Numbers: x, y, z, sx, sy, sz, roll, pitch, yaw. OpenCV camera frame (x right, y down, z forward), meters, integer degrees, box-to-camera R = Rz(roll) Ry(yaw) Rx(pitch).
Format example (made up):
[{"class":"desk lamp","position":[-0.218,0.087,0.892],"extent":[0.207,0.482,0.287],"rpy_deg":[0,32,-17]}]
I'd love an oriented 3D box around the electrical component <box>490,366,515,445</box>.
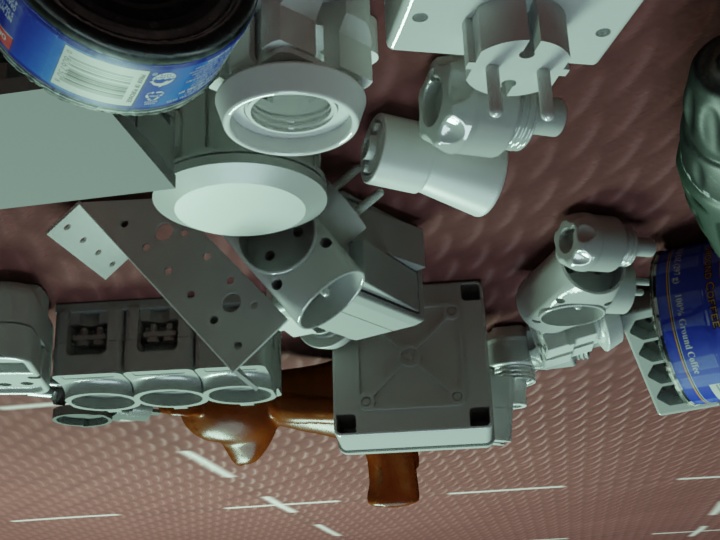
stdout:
[{"class":"electrical component","position":[0.067,0.097,0.801],"extent":[0.089,0.055,0.050],"rpy_deg":[5,167,1]}]

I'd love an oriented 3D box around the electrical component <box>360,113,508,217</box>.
[{"class":"electrical component","position":[0.033,-0.053,0.522],"extent":[0.065,0.044,0.044],"rpy_deg":[10,157,-18]}]

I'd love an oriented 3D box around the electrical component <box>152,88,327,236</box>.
[{"class":"electrical component","position":[-0.056,-0.051,0.503],"extent":[0.080,0.051,0.080],"rpy_deg":[-2,159,-1]}]

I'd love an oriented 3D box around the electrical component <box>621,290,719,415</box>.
[{"class":"electrical component","position":[0.232,0.048,0.777],"extent":[0.047,0.083,0.076],"rpy_deg":[-17,-167,35]}]

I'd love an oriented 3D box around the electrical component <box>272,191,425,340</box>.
[{"class":"electrical component","position":[0.000,0.000,0.628],"extent":[0.061,0.061,0.096],"rpy_deg":[-17,155,34]}]

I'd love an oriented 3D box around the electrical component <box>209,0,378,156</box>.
[{"class":"electrical component","position":[-0.027,-0.081,0.417],"extent":[0.078,0.057,0.058],"rpy_deg":[16,153,-40]}]

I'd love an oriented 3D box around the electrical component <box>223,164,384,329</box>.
[{"class":"electrical component","position":[-0.024,-0.023,0.560],"extent":[0.079,0.077,0.044],"rpy_deg":[-40,159,-3]}]

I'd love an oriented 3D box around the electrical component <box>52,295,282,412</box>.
[{"class":"electrical component","position":[-0.137,0.064,0.786],"extent":[0.150,0.061,0.089],"rpy_deg":[-3,159,3]}]

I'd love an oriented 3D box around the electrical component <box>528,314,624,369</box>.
[{"class":"electrical component","position":[0.151,0.038,0.753],"extent":[0.055,0.048,0.066],"rpy_deg":[-17,158,-1]}]

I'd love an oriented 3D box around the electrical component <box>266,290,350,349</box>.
[{"class":"electrical component","position":[-0.029,0.024,0.714],"extent":[0.066,0.048,0.055],"rpy_deg":[-12,150,24]}]

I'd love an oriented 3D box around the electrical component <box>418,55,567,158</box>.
[{"class":"electrical component","position":[0.060,-0.071,0.473],"extent":[0.062,0.043,0.043],"rpy_deg":[4,159,-20]}]

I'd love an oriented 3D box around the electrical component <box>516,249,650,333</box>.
[{"class":"electrical component","position":[0.152,0.010,0.694],"extent":[0.079,0.044,0.077],"rpy_deg":[3,158,-13]}]

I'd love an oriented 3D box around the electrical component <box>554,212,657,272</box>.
[{"class":"electrical component","position":[0.149,-0.015,0.642],"extent":[0.061,0.035,0.035],"rpy_deg":[4,159,-23]}]

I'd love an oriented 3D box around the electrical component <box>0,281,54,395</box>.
[{"class":"electrical component","position":[-0.241,0.044,0.727],"extent":[0.054,0.059,0.095],"rpy_deg":[0,159,-6]}]

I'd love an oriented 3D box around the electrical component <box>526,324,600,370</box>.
[{"class":"electrical component","position":[0.157,0.051,0.806],"extent":[0.062,0.043,0.043],"rpy_deg":[-9,158,15]}]

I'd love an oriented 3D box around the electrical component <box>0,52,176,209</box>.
[{"class":"electrical component","position":[-0.158,-0.070,0.427],"extent":[0.150,0.061,0.089],"rpy_deg":[-6,159,10]}]

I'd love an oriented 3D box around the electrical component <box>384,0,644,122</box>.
[{"class":"electrical component","position":[0.054,-0.087,0.382],"extent":[0.083,0.075,0.047],"rpy_deg":[2,159,-11]}]

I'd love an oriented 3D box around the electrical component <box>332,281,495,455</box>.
[{"class":"electrical component","position":[0.036,0.068,0.749],"extent":[0.109,0.108,0.056],"rpy_deg":[-4,157,5]}]

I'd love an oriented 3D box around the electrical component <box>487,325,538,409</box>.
[{"class":"electrical component","position":[0.120,0.077,0.845],"extent":[0.043,0.062,0.043],"rpy_deg":[-2,159,-1]}]
